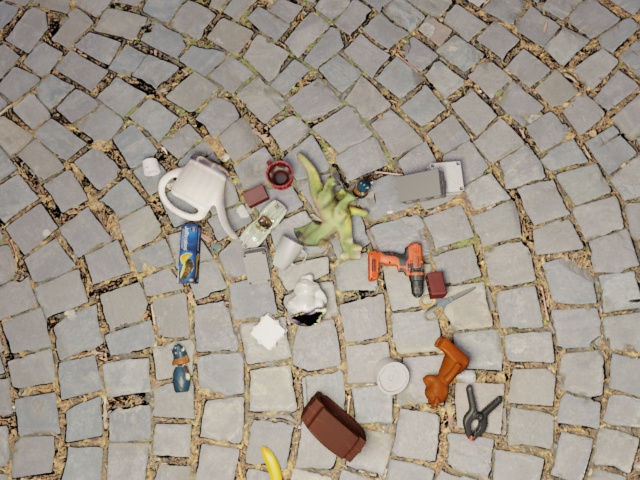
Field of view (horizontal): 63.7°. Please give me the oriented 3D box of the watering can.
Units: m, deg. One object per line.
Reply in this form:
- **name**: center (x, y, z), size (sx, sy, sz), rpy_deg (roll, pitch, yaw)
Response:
- **watering can**: center (-0.383, -0.158, 1.752), size (0.349, 0.103, 0.226), rpy_deg (27, 82, 12)

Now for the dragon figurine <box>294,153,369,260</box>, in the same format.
- **dragon figurine**: center (0.005, -0.088, 1.750), size (0.414, 0.121, 0.242), rpy_deg (41, 92, 16)

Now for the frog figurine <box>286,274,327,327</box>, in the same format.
- **frog figurine**: center (-0.047, 0.200, 1.708), size (0.137, 0.120, 0.163), rpy_deg (-23, 46, 6)
